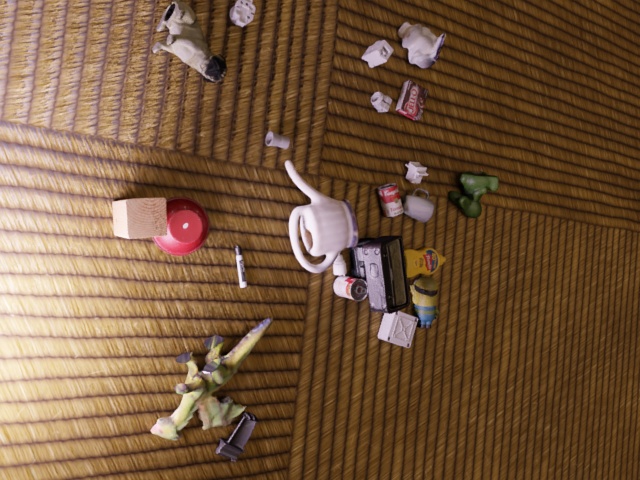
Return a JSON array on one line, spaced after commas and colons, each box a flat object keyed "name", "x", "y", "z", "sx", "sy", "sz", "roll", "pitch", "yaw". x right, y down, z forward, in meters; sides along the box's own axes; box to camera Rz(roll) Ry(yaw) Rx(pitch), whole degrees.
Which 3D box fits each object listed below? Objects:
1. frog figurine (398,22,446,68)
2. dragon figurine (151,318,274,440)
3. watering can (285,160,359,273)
[{"name": "frog figurine", "x": 0.337, "y": -0.668, "z": 1.765, "sx": 0.160, "sy": 0.122, "sz": 0.137, "roll": 21, "pitch": 89, "yaw": 7}, {"name": "dragon figurine", "x": -0.275, "y": 0.404, "z": 1.425, "sx": 0.414, "sy": 0.123, "sz": 0.238, "roll": -26, "pitch": 121, "yaw": -25}, {"name": "watering can", "x": 0.005, "y": -0.078, "z": 1.559, "sx": 0.225, "sy": 0.104, "sz": 0.346, "roll": -11, "pitch": 96, "yaw": -30}]
